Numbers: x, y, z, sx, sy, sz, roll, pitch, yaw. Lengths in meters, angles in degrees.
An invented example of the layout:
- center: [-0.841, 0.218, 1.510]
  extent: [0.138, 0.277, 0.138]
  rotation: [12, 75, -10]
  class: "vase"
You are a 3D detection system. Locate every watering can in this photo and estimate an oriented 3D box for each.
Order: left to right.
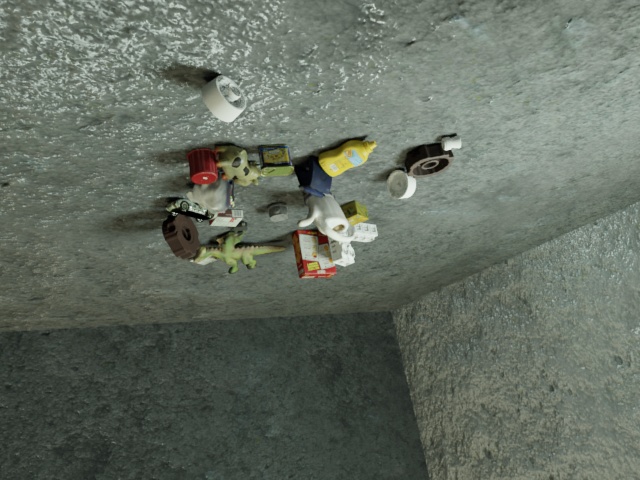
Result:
- center: [0.006, -0.096, 1.915]
  extent: [0.103, 0.229, 0.345]
  rotation: [-43, 146, 23]
  class: "watering can"

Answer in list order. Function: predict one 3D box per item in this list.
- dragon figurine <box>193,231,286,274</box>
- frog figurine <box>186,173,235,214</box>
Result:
- center: [-0.355, 0.034, 2.278]
  extent: [0.411, 0.124, 0.237]
  rotation: [-17, 153, -10]
  class: "dragon figurine"
- center: [-0.368, -0.155, 1.713]
  extent: [0.159, 0.125, 0.134]
  rotation: [-1, 126, -3]
  class: "frog figurine"
